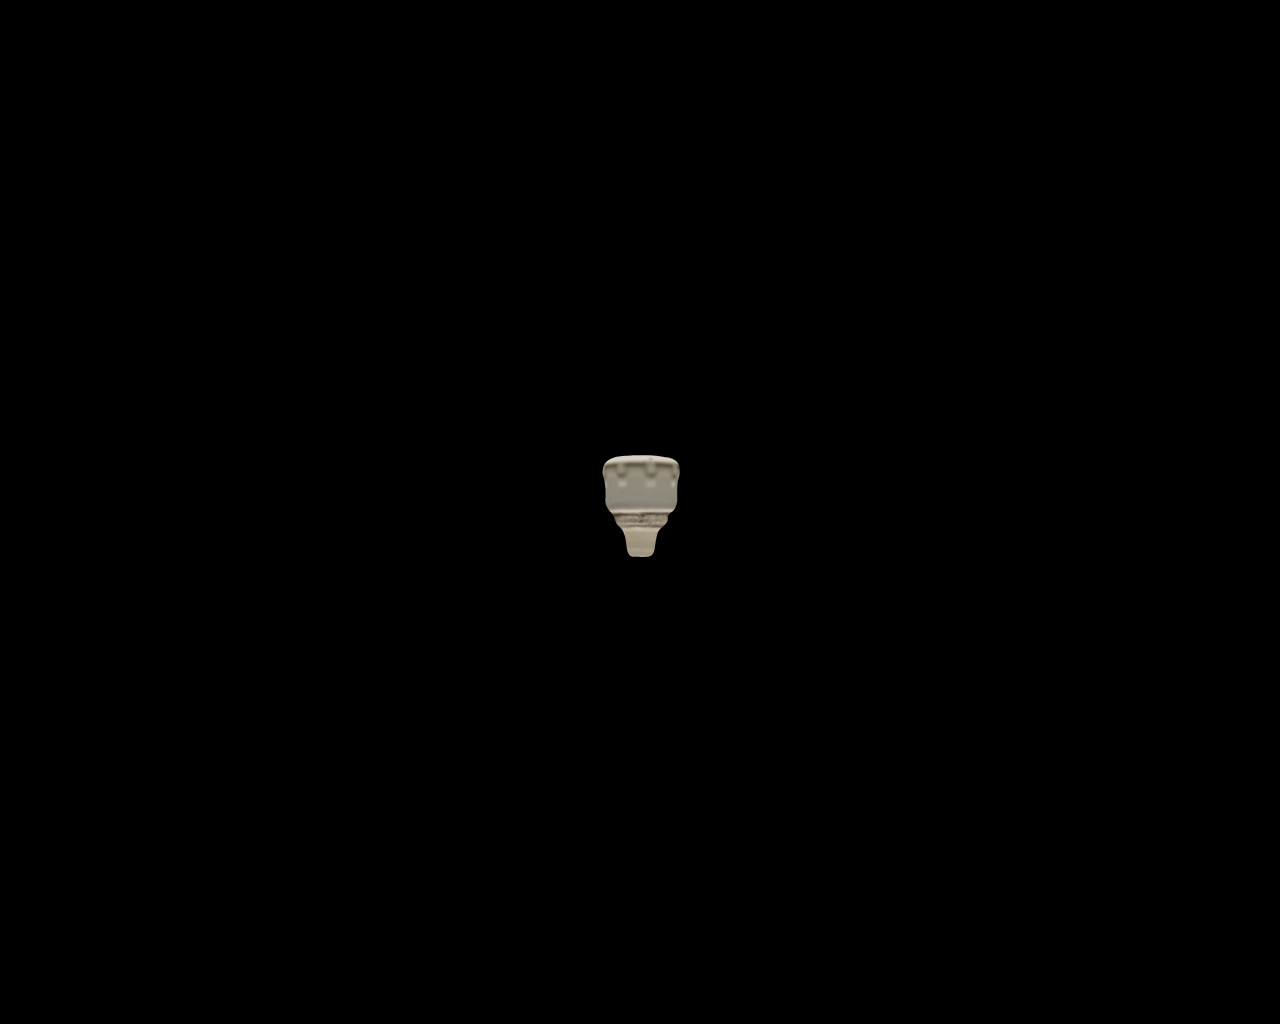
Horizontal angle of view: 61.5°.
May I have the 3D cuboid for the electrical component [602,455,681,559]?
[{"bbox_3d":[0.001,-0.003,0.650,0.048,0.062,0.048,0,-4,0],"label":"electrical component"}]
